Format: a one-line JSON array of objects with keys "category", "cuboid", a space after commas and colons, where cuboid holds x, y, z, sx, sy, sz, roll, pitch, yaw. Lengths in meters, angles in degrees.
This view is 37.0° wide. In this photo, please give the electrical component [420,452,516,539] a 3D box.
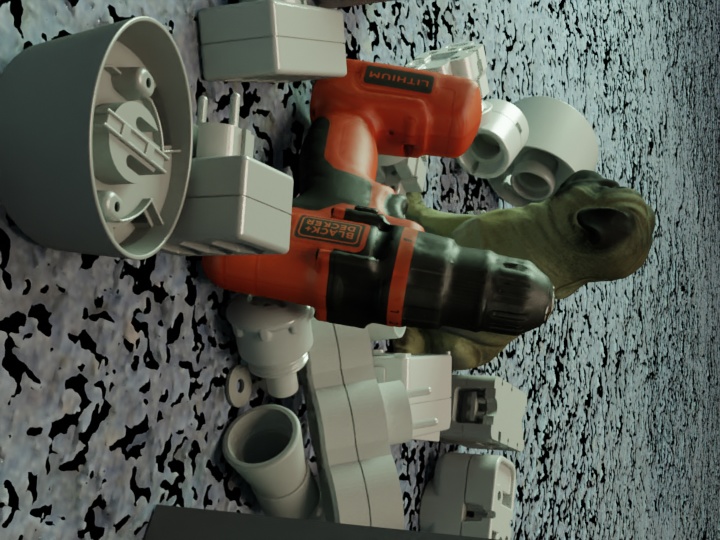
[{"category": "electrical component", "cuboid": [0.085, 0.195, 0.852, 0.054, 0.059, 0.095, 40, 54, -58]}]

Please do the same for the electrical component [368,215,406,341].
[{"category": "electrical component", "cuboid": [0.000, 0.000, 0.701, 0.099, 0.064, 0.099, -1, 90, -78]}]

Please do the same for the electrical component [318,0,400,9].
[{"category": "electrical component", "cuboid": [0.015, -0.248, 0.677, 0.061, 0.089, 0.150, 45, 50, -56]}]

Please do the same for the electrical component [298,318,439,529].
[{"category": "electrical component", "cuboid": [0.009, 0.085, 0.630, 0.052, 0.074, 0.138, 113, -33, -69]}]

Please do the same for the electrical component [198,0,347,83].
[{"category": "electrical component", "cuboid": [-0.048, -0.144, 0.594, 0.083, 0.047, 0.075, -18, 106, -63]}]

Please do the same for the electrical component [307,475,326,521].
[{"category": "electrical component", "cuboid": [-0.013, 0.160, 0.666, 0.048, 0.048, 0.062, -22, 116, -63]}]

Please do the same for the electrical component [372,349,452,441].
[{"category": "electrical component", "cuboid": [0.016, 0.084, 0.707, 0.096, 0.062, 0.061, 6, 84, -64]}]

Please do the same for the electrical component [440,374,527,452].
[{"category": "electrical component", "cuboid": [0.096, 0.118, 0.881, 0.089, 0.056, 0.050, 34, 60, -60]}]

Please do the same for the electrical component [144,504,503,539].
[{"category": "electrical component", "cuboid": [-0.018, 0.175, 0.488, 0.060, 0.186, 0.105, 56, 41, -49]}]

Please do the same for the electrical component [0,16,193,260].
[{"category": "electrical component", "cuboid": [-0.105, -0.053, 0.452, 0.099, 0.064, 0.099, 0, 90, -64]}]

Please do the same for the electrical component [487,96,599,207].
[{"category": "electrical component", "cuboid": [0.165, -0.101, 0.985, 0.064, 0.099, 0.099, -64, 145, -32]}]

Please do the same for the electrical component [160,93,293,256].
[{"category": "electrical component", "cuboid": [-0.071, -0.048, 0.522, 0.047, 0.066, 0.076, 20, 72, -63]}]

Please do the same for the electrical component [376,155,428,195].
[{"category": "electrical component", "cuboid": [0.023, -0.086, 0.744, 0.055, 0.048, 0.066, 54, 42, -62]}]

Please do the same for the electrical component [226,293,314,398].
[{"category": "electrical component", "cuboid": [-0.047, 0.041, 0.598, 0.048, 0.048, 0.062, -52, 141, -53]}]

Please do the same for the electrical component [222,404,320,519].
[{"category": "electrical component", "cuboid": [-0.046, 0.112, 0.601, 0.065, 0.044, 0.044, 72, 30, -42]}]

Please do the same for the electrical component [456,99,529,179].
[{"category": "electrical component", "cuboid": [0.111, -0.111, 0.921, 0.047, 0.055, 0.055, -55, 138, -45]}]

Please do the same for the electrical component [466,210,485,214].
[{"category": "electrical component", "cuboid": [0.103, -0.013, 0.914, 0.081, 0.042, 0.063, 46, 47, -56]}]

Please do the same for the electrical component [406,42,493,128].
[{"category": "electrical component", "cuboid": [0.071, -0.138, 0.832, 0.078, 0.058, 0.057, -47, 129, -55]}]
